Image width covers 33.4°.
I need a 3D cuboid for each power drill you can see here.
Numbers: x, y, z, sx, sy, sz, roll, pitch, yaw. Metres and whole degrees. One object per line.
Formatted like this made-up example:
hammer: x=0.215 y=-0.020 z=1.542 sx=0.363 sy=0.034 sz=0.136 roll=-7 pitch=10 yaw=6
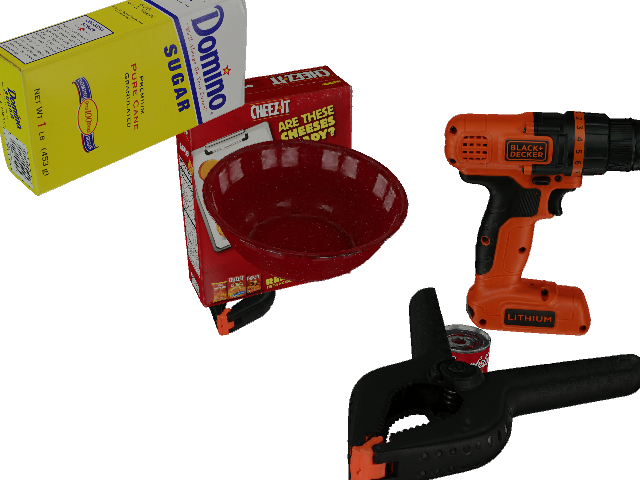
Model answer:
power drill: x=0.194 y=-0.016 z=0.890 sx=0.184 sy=0.188 sz=0.057 roll=3 pitch=20 yaw=10

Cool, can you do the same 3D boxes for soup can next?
soup can: x=0.161 y=0.158 z=1.248 sx=0.068 sy=0.102 sz=0.068 roll=1 pitch=21 yaw=-1

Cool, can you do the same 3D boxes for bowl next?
bowl: x=-0.013 y=-0.016 z=0.847 sx=0.162 sy=0.055 sz=0.162 roll=4 pitch=36 yaw=-3

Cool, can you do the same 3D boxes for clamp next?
clamp: x=0.075 y=0.087 z=0.642 sx=0.165 sy=0.036 sz=0.209 roll=21 pitch=30 yaw=39
clamp: x=-0.074 y=0.046 z=1.249 sx=0.120 sy=0.039 sz=0.171 roll=-1 pitch=40 yaw=12

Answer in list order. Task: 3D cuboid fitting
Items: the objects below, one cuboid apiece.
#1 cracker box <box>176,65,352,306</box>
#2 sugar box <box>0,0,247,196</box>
cracker box: x=-0.055 y=-0.054 z=1.061 sx=0.164 sy=0.214 sz=0.072 roll=-13 pitch=33 yaw=-18
sugar box: x=-0.126 y=-0.106 z=0.701 sx=0.175 sy=0.093 sz=0.048 roll=-28 pitch=49 yaw=-33
